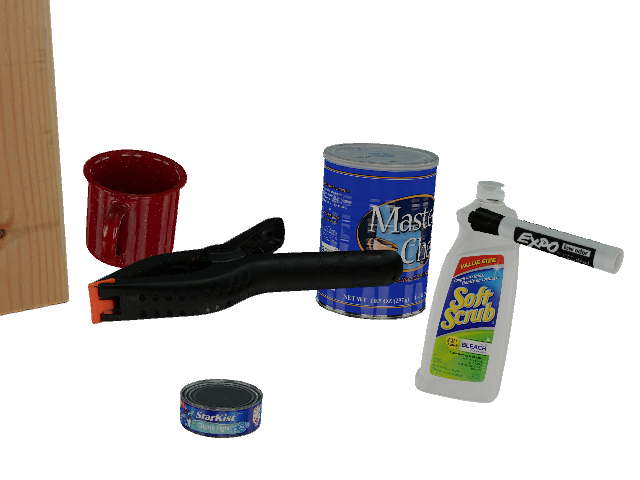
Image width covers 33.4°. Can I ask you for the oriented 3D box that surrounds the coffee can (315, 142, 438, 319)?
[{"bbox_3d":[0.050,-0.011,0.965,0.103,0.140,0.103,3,14,-1],"label":"coffee can"}]

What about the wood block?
[{"bbox_3d":[-0.203,-0.066,0.603,0.090,0.206,0.090,-11,27,-28],"label":"wood block"}]

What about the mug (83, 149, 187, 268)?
[{"bbox_3d":[-0.174,-0.021,0.971,0.093,0.081,0.117,11,29,1],"label":"mug"}]

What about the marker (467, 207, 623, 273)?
[{"bbox_3d":[0.163,-0.002,0.789,0.121,0.020,0.020,19,11,33],"label":"marker"}]

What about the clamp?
[{"bbox_3d":[-0.058,0.023,0.748,0.209,0.036,0.165,-15,18,-39],"label":"clamp"}]

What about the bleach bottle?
[{"bbox_3d":[0.173,0.056,1.226,0.103,0.251,0.068,9,15,16],"label":"bleach bottle"}]

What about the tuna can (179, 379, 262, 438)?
[{"bbox_3d":[-0.103,0.174,1.109,0.086,0.034,0.086,3,12,-1],"label":"tuna can"}]
